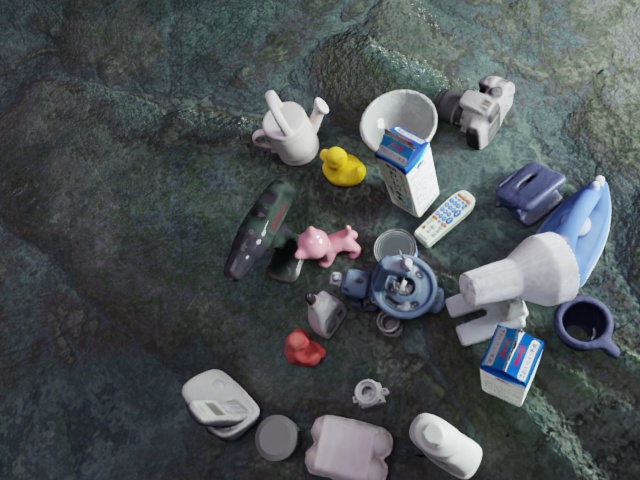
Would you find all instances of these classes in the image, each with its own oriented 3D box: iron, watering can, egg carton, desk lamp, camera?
[{"bbox_3d":[0.461,-0.033,1.027,0.118,0.142,0.258,28,77,25],"label":"iron"},{"bbox_3d":[-0.067,-0.257,1.253,0.173,0.194,0.100,-40,62,-3],"label":"watering can"},{"bbox_3d":[0.051,0.371,1.008,0.150,0.069,0.107,5,68,19],"label":"egg carton"},{"bbox_3d":[0.318,0.088,0.974,0.203,0.214,0.118,-21,62,7],"label":"desk lamp"},{"bbox_3d":[0.318,-0.287,1.206,0.136,0.101,0.143,29,77,25],"label":"camera"}]

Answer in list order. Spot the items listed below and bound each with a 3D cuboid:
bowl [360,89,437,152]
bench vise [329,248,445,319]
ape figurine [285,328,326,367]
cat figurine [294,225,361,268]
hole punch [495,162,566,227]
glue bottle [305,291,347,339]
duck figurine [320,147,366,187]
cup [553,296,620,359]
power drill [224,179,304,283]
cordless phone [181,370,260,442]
[{"bbox_3d":[0.173,-0.238,1.241,0.167,0.075,0.167,-6,65,14],"label":"bowl"},{"bbox_3d":[0.113,0.085,1.032,0.207,0.220,0.121,-11,64,11],"label":"bench vise"},{"bbox_3d":[-0.038,0.203,1.096,0.076,0.092,0.077,-17,63,9],"label":"ape figurine"},{"bbox_3d":[0.011,0.004,1.156,0.127,0.118,0.067,-21,62,7],"label":"cat figurine"},{"bbox_3d":[0.401,-0.096,1.102,0.109,0.091,0.101,-39,62,-3],"label":"hole punch"},{"bbox_3d":[0.002,0.130,1.071,0.037,0.173,0.078,32,79,26],"label":"glue bottle"},{"bbox_3d":[0.046,-0.166,1.240,0.104,0.086,0.077,23,75,24],"label":"duck figurine"},{"bbox_3d":[0.451,0.160,0.970,0.092,0.095,0.117,-40,62,-4],"label":"cup"},{"bbox_3d":[-0.097,0.007,1.135,0.075,0.209,0.230,13,71,22],"label":"power drill"},{"bbox_3d":[-0.204,0.296,1.051,0.147,0.185,0.094,34,80,27],"label":"cordless phone"}]
